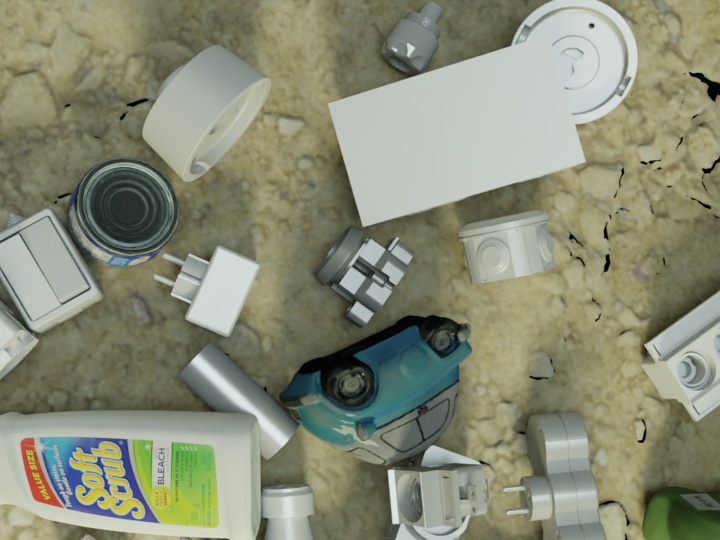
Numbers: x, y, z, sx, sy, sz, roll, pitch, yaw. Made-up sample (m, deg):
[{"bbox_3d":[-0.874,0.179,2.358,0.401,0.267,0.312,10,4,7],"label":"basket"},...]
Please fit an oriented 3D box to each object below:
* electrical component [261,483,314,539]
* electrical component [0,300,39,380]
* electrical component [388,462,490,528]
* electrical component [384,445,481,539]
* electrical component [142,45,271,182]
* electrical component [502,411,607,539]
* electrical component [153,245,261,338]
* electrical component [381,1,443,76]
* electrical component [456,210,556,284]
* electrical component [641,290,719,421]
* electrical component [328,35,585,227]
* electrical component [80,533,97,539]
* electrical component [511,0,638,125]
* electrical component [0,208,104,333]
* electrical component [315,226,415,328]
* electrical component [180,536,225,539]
[{"bbox_3d":[-0.059,0.204,0.877,0.045,0.045,0.055,-3,84,-9],"label":"electrical component"},{"bbox_3d":[-0.325,0.086,0.822,0.062,0.089,0.150,44,80,-3],"label":"electrical component"},{"bbox_3d":[0.061,0.172,0.830,0.064,0.081,0.042,-1,84,-32],"label":"electrical component"},{"bbox_3d":[0.061,0.193,0.892,0.050,0.056,0.089,21,82,-7],"label":"electrical component"},{"bbox_3d":[-0.129,-0.132,0.869,0.060,0.108,0.108,40,80,3],"label":"electrical component"},{"bbox_3d":[0.156,0.189,0.899,0.074,0.052,0.138,-4,71,-9],"label":"electrical component"},{"bbox_3d":[-0.130,0.011,0.883,0.077,0.047,0.065,24,81,-6],"label":"electrical component"},{"bbox_3d":[0.050,-0.204,0.935,0.043,0.043,0.062,31,79,-5],"label":"electrical component"},{"bbox_3d":[0.125,-0.020,0.911,0.080,0.080,0.051,-12,92,-10],"label":"electrical component"},{"bbox_3d":[0.313,0.064,0.941,0.121,0.063,0.078,-34,91,-11],"label":"electrical component"},{"bbox_3d":[0.081,-0.112,0.897,0.186,0.060,0.105,-16,90,9],"label":"electrical component"},{"bbox_3d":[-0.203,0.243,0.852,0.078,0.040,0.040,36,80,-4],"label":"electrical component"},{"bbox_3d":[0.185,-0.179,0.941,0.108,0.060,0.108,0,92,9],"label":"electrical component"},{"bbox_3d":[-0.255,-0.005,0.857,0.062,0.061,0.096,-31,90,-11],"label":"electrical component"},{"bbox_3d":[0.000,0.000,0.900,0.057,0.058,0.078,36,80,-7],"label":"electrical component"},{"bbox_3d":[-0.113,0.235,0.855,0.077,0.066,0.047,39,80,-4],"label":"electrical component"}]
